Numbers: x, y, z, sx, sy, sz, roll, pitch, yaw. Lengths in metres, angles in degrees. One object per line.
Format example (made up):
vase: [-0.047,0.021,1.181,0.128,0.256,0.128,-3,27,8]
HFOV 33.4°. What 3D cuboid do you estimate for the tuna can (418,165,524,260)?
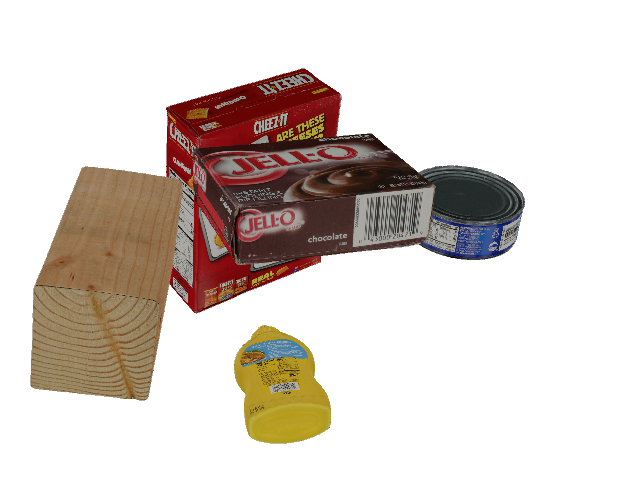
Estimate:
tuna can: [0.105,-0.021,0.786,0.086,0.034,0.086,4,31,-3]

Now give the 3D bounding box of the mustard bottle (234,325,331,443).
mustard bottle: [-0.052,0.159,1.261,0.096,0.058,0.192,-8,30,-9]

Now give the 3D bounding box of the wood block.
wood block: [-0.167,0.027,0.859,0.090,0.091,0.206,8,27,-6]

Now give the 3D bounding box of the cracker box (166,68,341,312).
cracker box: [-0.072,-0.050,1.071,0.163,0.214,0.072,-22,45,-31]

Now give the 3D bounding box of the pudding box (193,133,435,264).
pudding box: [-0.006,-0.026,0.589,0.113,0.039,0.090,-5,26,-20]
